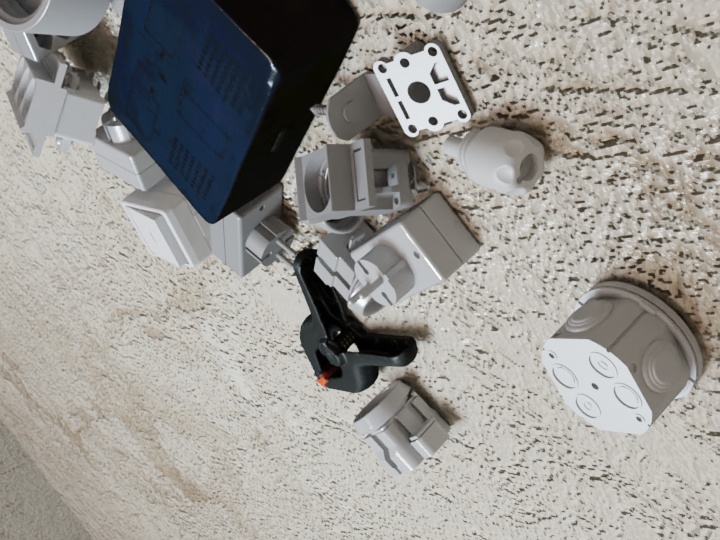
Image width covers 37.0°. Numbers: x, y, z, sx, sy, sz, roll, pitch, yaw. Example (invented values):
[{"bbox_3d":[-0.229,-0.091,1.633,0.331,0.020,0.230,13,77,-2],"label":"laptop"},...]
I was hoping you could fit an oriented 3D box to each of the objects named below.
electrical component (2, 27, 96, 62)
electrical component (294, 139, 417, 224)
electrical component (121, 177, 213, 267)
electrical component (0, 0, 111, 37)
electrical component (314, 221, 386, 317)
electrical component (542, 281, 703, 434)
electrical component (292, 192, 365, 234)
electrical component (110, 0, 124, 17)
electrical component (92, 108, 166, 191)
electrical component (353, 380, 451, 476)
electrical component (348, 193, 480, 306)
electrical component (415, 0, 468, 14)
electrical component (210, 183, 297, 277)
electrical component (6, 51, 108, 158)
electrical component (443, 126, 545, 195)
[{"bbox_3d":[-0.269,-0.215,0.886,0.077,0.066,0.047,27,146,37],"label":"electrical component"},{"bbox_3d":[-0.003,-0.055,0.684,0.081,0.064,0.042,-9,84,60],"label":"electrical component"},{"bbox_3d":[-0.167,-0.045,0.954,0.096,0.061,0.061,14,137,49],"label":"electrical component"},{"bbox_3d":[-0.226,-0.214,0.741,0.108,0.060,0.108,12,110,36],"label":"electrical component"},{"bbox_3d":[0.000,0.000,0.779,0.055,0.048,0.066,48,154,19],"label":"electrical component"},{"bbox_3d":[0.148,0.051,0.612,0.080,0.051,0.080,36,150,25],"label":"electrical component"},{"bbox_3d":[-0.023,-0.047,0.759,0.046,0.040,0.040,13,136,58],"label":"electrical component"},{"bbox_3d":[-0.164,-0.204,0.767,0.055,0.045,0.045,37,151,23],"label":"electrical component"},{"bbox_3d":[-0.198,-0.119,0.924,0.066,0.047,0.076,27,146,36],"label":"electrical component"},{"bbox_3d":[0.032,0.128,0.881,0.057,0.058,0.078,48,153,-2],"label":"electrical component"},{"bbox_3d":[0.022,-0.002,0.707,0.047,0.076,0.083,52,153,-4],"label":"electrical component"},{"bbox_3d":[0.047,-0.153,0.518,0.044,0.044,0.065,49,158,2],"label":"electrical component"},{"bbox_3d":[-0.078,-0.029,0.856,0.076,0.047,0.083,39,151,20],"label":"electrical component"},{"bbox_3d":[-0.258,-0.147,0.914,0.121,0.063,0.078,46,118,58],"label":"electrical component"},{"bbox_3d":[0.072,-0.064,0.601,0.061,0.035,0.035,24,143,46],"label":"electrical component"}]
